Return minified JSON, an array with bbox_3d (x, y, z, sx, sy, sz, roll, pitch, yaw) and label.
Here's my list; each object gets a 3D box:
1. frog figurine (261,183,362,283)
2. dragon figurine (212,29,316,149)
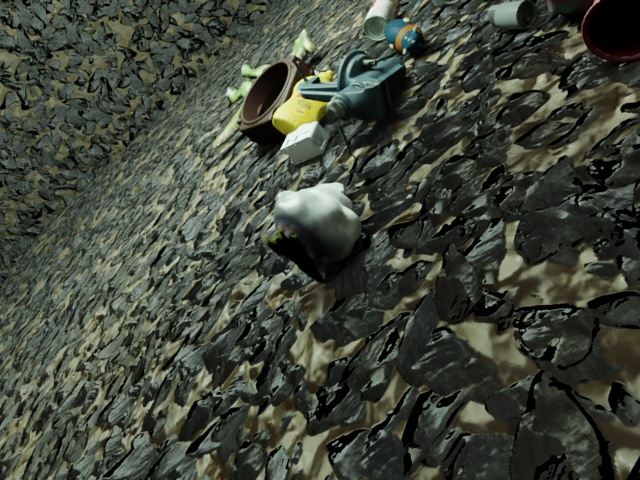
[{"bbox_3d":[0.002,-0.039,0.766,0.138,0.120,0.162,21,56,24],"label":"frog figurine"},{"bbox_3d":[-0.135,-0.416,1.438,0.243,0.120,0.415,8,67,46],"label":"dragon figurine"}]
